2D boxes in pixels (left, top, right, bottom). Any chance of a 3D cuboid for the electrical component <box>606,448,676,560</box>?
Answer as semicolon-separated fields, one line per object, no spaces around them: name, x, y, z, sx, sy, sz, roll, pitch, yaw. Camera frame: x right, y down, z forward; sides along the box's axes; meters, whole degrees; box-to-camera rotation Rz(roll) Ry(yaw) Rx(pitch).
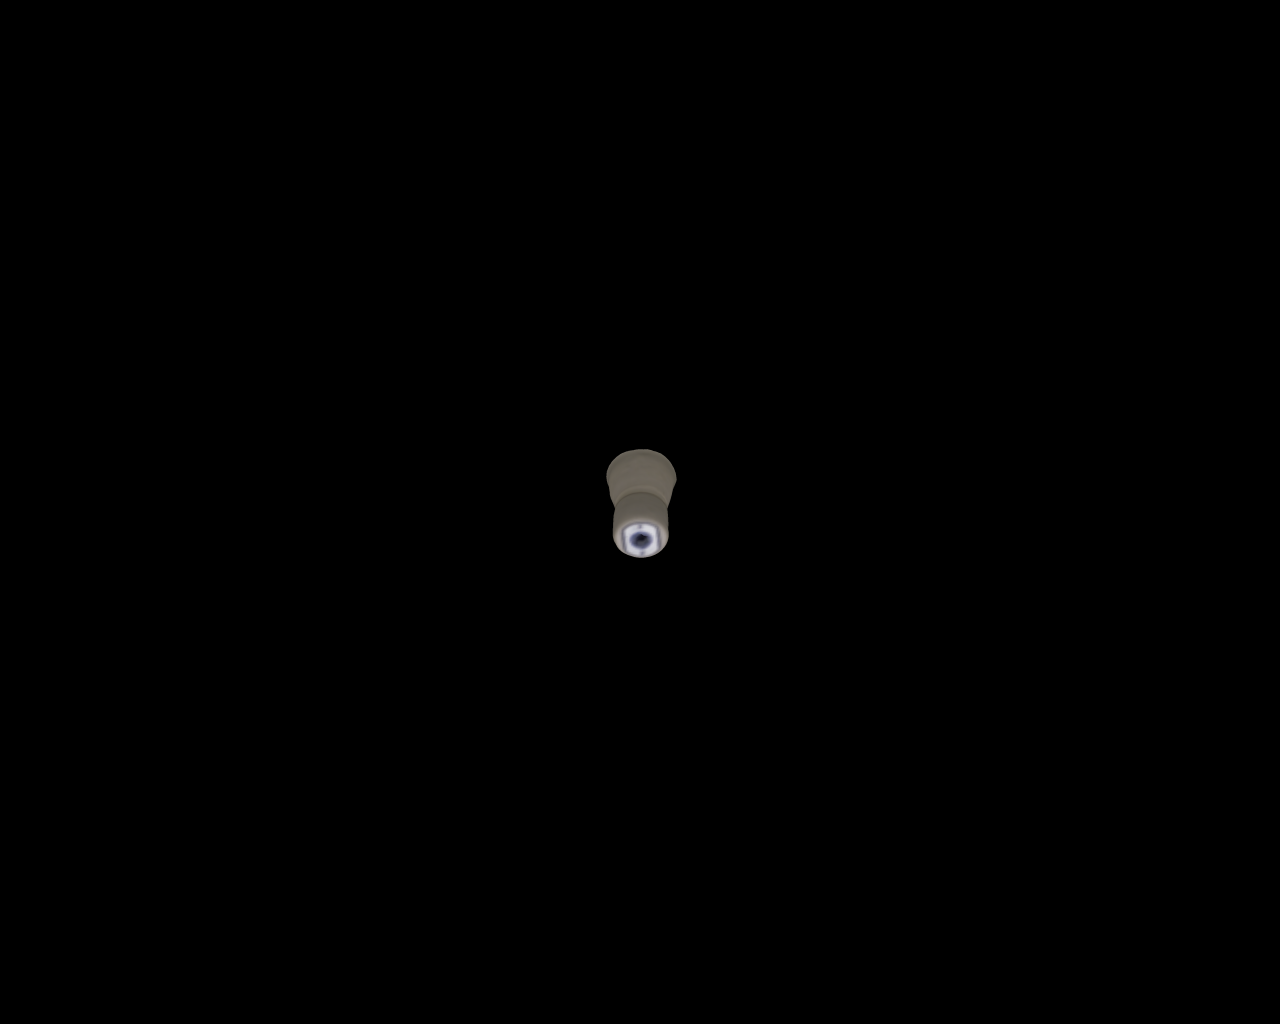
electrical component;0.001;-0.003;0.650;0.044;0.044;0.065;0;40;0
